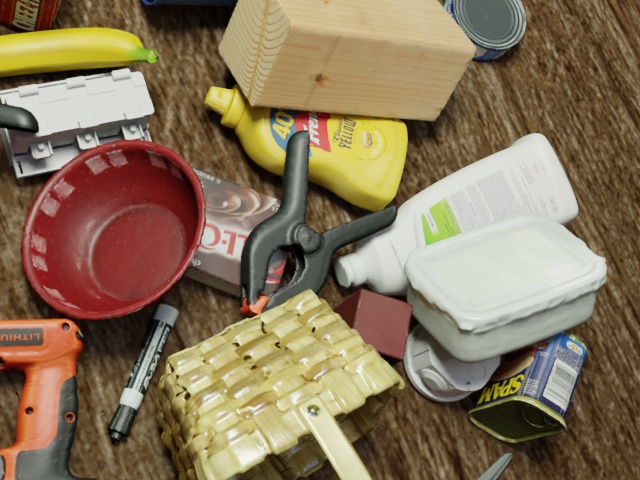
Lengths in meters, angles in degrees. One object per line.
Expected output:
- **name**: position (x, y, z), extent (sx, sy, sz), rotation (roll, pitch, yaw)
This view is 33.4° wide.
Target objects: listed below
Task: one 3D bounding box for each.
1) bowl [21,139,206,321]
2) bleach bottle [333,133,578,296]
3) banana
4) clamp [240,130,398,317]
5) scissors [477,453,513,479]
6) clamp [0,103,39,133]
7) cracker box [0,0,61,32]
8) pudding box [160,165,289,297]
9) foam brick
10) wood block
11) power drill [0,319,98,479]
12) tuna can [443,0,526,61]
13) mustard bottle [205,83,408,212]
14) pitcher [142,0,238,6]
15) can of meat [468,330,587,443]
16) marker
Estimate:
- **bowl**: position (-0.161, -0.001, 0.883), extent (0.162, 0.055, 0.162), rotation (-7, 64, 14)
- **bleach bottle**: position (0.123, -0.017, 1.020), extent (0.250, 0.068, 0.102), rotation (-21, 81, -23)
- **banana**: position (-0.240, -0.162, 0.921), extent (0.197, 0.070, 0.037), rotation (-7, 101, -8)
- **clamp**: position (-0.006, 0.001, 0.933), extent (0.120, 0.039, 0.171), rotation (29, 74, -9)
- **scissors**: position (0.093, 0.247, 0.948), extent (0.096, 0.016, 0.201), rotation (38, 64, -6)
- **clamp**: position (-0.352, -0.096, 0.859), extent (0.210, 0.036, 0.164), rotation (39, 88, 6)
- **cracker box**: position (-0.223, -0.307, 0.920), extent (0.072, 0.164, 0.213), rotation (20, 67, -13)
- **pudding box**: position (-0.082, -0.003, 0.947), extent (0.113, 0.039, 0.090), rotation (21, 68, -13)
- **foam brick**: position (0.041, 0.083, 0.946), extent (0.051, 0.078, 0.053), rotation (19, 67, -13)
- **wood block**: position (0.027, -0.175, 0.979), extent (0.205, 0.091, 0.090), rotation (0, 44, -34)
- **power drill**: position (-0.249, 0.157, 0.822), extent (0.184, 0.057, 0.187), rotation (-1, 75, -19)
- **tuna can**: position (0.172, -0.233, 1.123), extent (0.086, 0.034, 0.086), rotation (6, 71, -19)
- **mustard bottle**: position (-0.015, -0.100, 0.994), extent (0.191, 0.058, 0.096), rotation (20, 61, -14)
- **pitcher**: position (-0.052, -0.288, 1.011), extent (0.242, 0.145, 0.149), rotation (-1, 86, -26)
- **can of meat**: position (0.192, 0.131, 0.977), extent (0.057, 0.102, 0.084), rotation (33, 62, -11)
- **marker**: position (-0.149, 0.111, 0.895), extent (0.020, 0.020, 0.121), rotation (25, 66, -12)
